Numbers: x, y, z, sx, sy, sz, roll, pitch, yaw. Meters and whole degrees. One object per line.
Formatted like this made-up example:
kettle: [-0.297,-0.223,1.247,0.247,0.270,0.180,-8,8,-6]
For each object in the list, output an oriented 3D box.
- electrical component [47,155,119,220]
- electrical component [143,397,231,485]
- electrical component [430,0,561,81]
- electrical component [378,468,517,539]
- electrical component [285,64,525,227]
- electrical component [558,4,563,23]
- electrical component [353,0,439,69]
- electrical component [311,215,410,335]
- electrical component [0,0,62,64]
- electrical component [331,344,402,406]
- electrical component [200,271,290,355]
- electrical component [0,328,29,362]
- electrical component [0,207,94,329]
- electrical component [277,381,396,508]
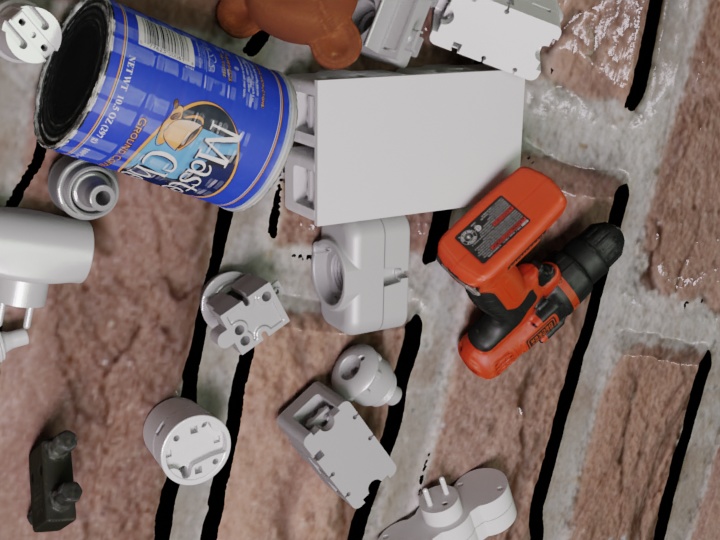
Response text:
electrical component: [-0.181,-0.054,0.717,0.043,0.062,0.043,-10,110,-29]
electrical component: [-0.132,0.127,0.812,0.055,0.047,0.055,-10,110,-29]
electrical component: [0.104,-0.193,0.828,0.089,0.055,0.050,19,129,-9]
electrical component: [0.075,0.219,0.966,0.138,0.052,0.073,-30,118,-22]
electrical component: [0.034,-0.102,0.837,0.186,0.060,0.105,-9,109,-30]
electrical component: [0.131,-0.213,0.874,0.062,0.043,0.043,27,89,-33]
electrical component: [0.026,-0.217,0.794,0.063,0.079,0.121,17,96,-56]
electrical component: [0.000,0.000,0.851,0.059,0.054,0.095,-9,109,-30]
electrical component: [-0.212,-0.150,0.678,0.040,0.046,0.040,-10,110,-29]
electrical component: [0.010,0.093,0.893,0.062,0.048,0.048,37,84,-41]
electrical component: [-0.090,0.028,0.803,0.066,0.055,0.048,-36,120,-18]
electrical component: [-0.254,0.052,0.722,0.061,0.035,0.035,-16,113,-31]
electrical component: [-0.225,0.001,0.718,0.077,0.043,0.079,8,100,-33]
electrical component: [-0.021,0.141,0.880,0.050,0.056,0.089,-42,122,-15]
